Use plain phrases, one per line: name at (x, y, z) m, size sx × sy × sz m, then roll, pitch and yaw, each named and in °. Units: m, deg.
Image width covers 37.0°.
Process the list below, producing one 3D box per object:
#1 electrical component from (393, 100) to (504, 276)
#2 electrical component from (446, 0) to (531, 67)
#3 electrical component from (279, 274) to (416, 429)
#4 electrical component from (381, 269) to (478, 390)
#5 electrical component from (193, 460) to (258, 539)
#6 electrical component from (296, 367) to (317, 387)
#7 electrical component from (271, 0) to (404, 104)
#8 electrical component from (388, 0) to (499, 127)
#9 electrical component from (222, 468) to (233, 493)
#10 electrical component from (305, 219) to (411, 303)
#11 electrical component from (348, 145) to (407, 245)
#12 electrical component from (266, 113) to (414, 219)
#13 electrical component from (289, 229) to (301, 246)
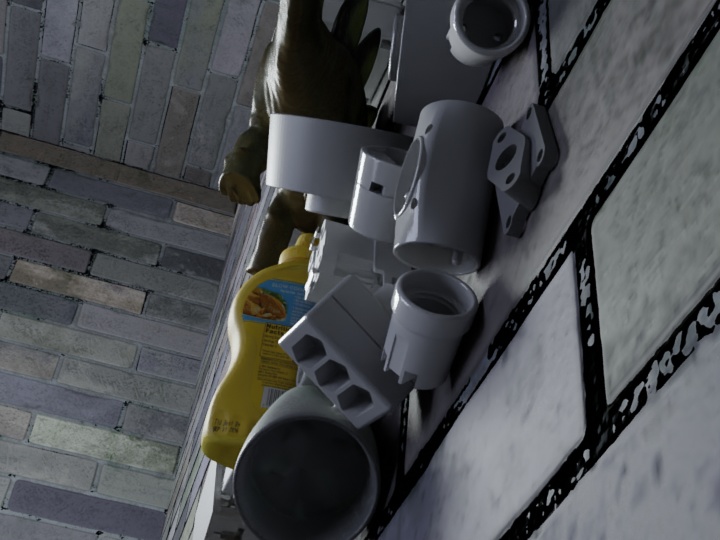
electrical component at (0.040, -0.036, 0.552) m, size 0.079 × 0.044 × 0.077 m, roll 131°, pitch 153°, yaw -69°
electrical component at (0.066, -0.129, 0.569) m, size 0.046 × 0.040 × 0.040 m, roll 178°, pitch 107°, yaw -86°
electrical component at (0.010, 0.033, 0.577) m, size 0.077 × 0.065 × 0.047 m, roll -43°, pitch 0°, yaw -31°
electrical component at (0.032, 0.029, 0.517) m, size 0.040 × 0.040 × 0.046 m, roll -89°, pitch 12°, yaw -56°
electrical component at (-0.110, 0.224, 0.963) m, size 0.150 × 0.062 × 0.089 m, roll -107°, pitch 34°, yaw -73°
electrical component at (-0.015, 0.064, 0.706) m, size 0.040 × 0.046 × 0.040 m, roll -165°, pitch 90°, yaw -81°
electrical component at (-0.026, -0.219, 1.030) m, size 0.108 × 0.109 × 0.056 m, roll 121°, pitch 159°, yaw -58°
electrical component at (0.051, -0.133, 0.656) m, size 0.099 × 0.064 × 0.099 m, roll 7°, pitch -90°, yaw -88°
electrical component at (-0.073, 0.134, 0.905) m, size 0.078 × 0.057 × 0.113 m, roll 118°, pitch 164°, yaw -54°
electrical component at (-0.001, 0.001, 0.674) m, size 0.081 × 0.064 × 0.042 m, roll -87°, pitch 15°, yaw -51°
electrical component at (0.022, -0.044, 0.644) m, size 0.055 × 0.055 × 0.047 m, roll -103°, pitch 26°, yaw -71°
electrical component at (-0.012, -0.066, 0.729) m, size 0.108 × 0.108 × 0.060 m, roll -142°, pitch 62°, yaw -80°
electrical component at (-0.053, -0.060, 1.109) m, size 0.073 × 0.052 × 0.138 m, roll 134°, pitch 150°, yaw -71°
